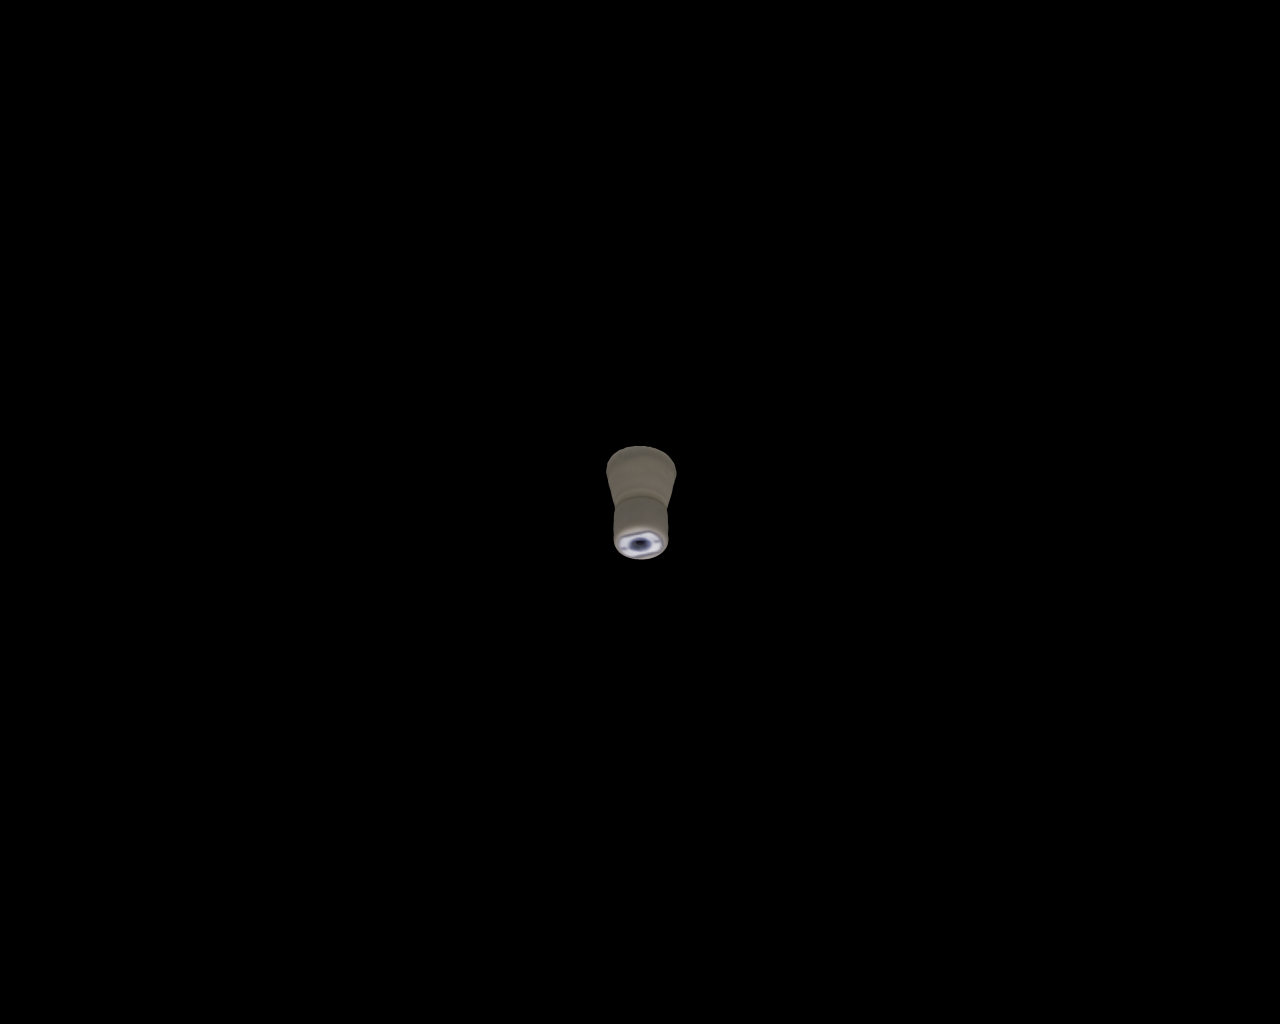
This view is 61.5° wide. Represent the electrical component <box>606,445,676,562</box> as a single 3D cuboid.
[{"bbox_3d":[0.001,-0.003,0.650,0.044,0.065,0.044,0,-42,0],"label":"electrical component"}]
